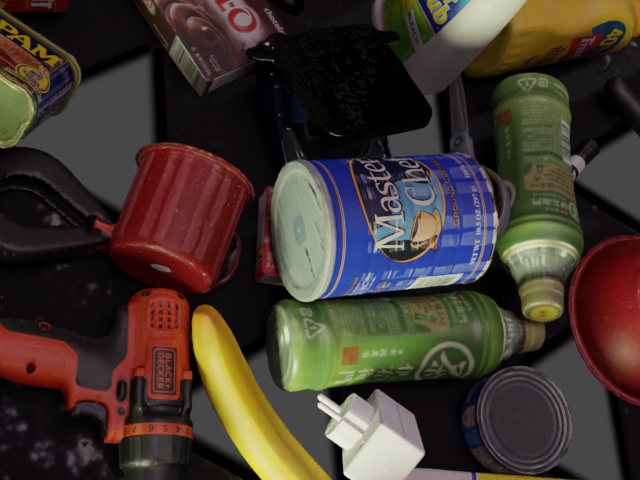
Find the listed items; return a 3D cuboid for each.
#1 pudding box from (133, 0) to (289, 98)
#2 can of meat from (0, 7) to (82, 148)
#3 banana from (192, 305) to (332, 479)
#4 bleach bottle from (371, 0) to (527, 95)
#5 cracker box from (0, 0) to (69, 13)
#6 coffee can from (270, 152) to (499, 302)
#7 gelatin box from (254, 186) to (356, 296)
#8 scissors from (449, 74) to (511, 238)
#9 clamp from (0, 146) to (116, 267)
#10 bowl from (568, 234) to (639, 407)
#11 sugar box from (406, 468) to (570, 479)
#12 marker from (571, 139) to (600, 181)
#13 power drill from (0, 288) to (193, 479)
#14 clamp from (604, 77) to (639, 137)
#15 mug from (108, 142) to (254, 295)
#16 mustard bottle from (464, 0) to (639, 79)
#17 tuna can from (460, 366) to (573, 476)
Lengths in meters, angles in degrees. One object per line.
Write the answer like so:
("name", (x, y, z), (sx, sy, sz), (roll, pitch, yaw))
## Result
("pudding box", (-0.090, -0.183, 0.876), (0.089, 0.039, 0.113), (-30, 85, -27))
("can of meat", (-0.236, -0.120, 0.768), (0.102, 0.058, 0.084), (34, 26, -6))
("banana", (-0.036, 0.134, 0.767), (0.198, 0.070, 0.037), (51, 41, 1))
("bleach bottle", (0.121, -0.210, 0.844), (0.068, 0.251, 0.102), (-3, 73, -22))
("cracker box", (-0.303, -0.256, 0.798), (0.213, 0.072, 0.164), (-5, 68, -22))
("coffee can", (0.046, -0.012, 0.796), (0.140, 0.103, 0.103), (-5, 73, -24))
("gelatin box", (-0.005, 0.001, 0.847), (0.089, 0.030, 0.073), (9, 69, -17))
("scissors", (0.108, -0.065, 0.912), (0.016, 0.096, 0.202), (34, 28, -38))
("clamp", (-0.251, -0.030, 0.759), (0.210, 0.036, 0.164), (28, 56, -12))
("bowl", (0.298, 0.063, 0.924), (0.162, 0.055, 0.162), (7, 69, -19))
("sugar box", (0.132, 0.226, 0.811), (0.176, 0.048, 0.093), (8, 69, -14))
("marker", (0.214, -0.051, 0.954), (0.020, 0.020, 0.121), (45, 62, -1))
("power drill", (-0.178, 0.117, 0.729), (0.187, 0.057, 0.184), (7, 65, -21))
("clamp", (0.347, -0.089, 1.007), (0.120, 0.039, 0.171), (-21, 84, -20))
("mug", (-0.098, -0.006, 0.787), (0.117, 0.093, 0.081), (48, 52, -47))
("mustard bottle", (0.225, -0.193, 0.964), (0.191, 0.096, 0.058), (-14, 76, -24))
("tuna can", (0.156, 0.146, 0.854), (0.086, 0.034, 0.086), (7, 70, -18))
